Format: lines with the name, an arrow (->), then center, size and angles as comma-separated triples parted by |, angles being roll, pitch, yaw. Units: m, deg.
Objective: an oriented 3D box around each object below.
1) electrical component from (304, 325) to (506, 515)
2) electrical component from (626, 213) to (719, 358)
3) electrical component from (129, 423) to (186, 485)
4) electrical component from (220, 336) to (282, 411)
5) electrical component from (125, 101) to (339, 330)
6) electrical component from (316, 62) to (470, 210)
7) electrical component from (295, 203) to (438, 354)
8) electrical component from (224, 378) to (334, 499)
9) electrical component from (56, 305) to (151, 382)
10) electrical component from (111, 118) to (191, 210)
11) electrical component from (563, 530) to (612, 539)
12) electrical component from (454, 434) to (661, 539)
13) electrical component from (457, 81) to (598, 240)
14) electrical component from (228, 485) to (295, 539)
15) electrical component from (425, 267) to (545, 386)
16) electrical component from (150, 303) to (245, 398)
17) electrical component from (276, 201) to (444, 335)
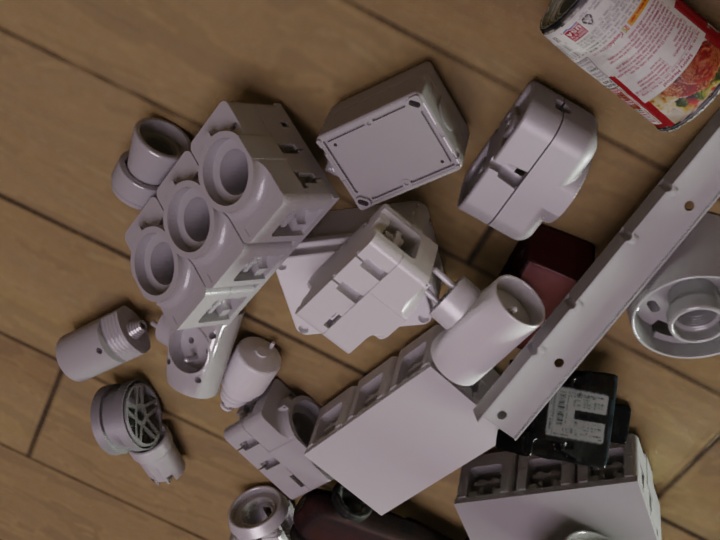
electrical component -> 0.041, 0.121, 0.872 | 0.089, 0.061, 0.150 | 41, 124, -16
electrical component -> 0.236, 0.014, 0.765 | 0.099, 0.064, 0.099 | 3, 137, 3
electrical component -> -0.183, 0.167, 0.972 | 0.040, 0.040, 0.046 | -9, 128, 19
electrical component -> -0.096, 0.090, 0.896 | 0.040, 0.040, 0.078 | 29, 126, -8
electrical component -> -0.098, -0.036, 0.762 | 0.150, 0.062, 0.089 | -47, 64, 33
electrical component -> 0.019, -0.090, 0.729 | 0.096, 0.061, 0.061 | -21, 117, 26
electrical component -> 0.008, 0.009, 0.735 | 0.056, 0.050, 0.089 | 38, 124, -13
electrical component -> -0.061, 0.143, 0.919 | 0.056, 0.050, 0.089 | -32, 112, 31
electrical component -> -0.211, 0.060, 0.901 | 0.081, 0.043, 0.043 | -24, 116, 27
electrical component -> -0.154, -0.077, 0.790 | 0.045, 0.045, 0.055 | 30, 126, -8
electrical component -> 0.181, 0.254, 0.834 | 0.099, 0.099, 0.064 | 28, 120, -7
electrical component -> 0.166, 0.193, 0.893 | 0.150, 0.061, 0.089 | -12, 121, 21
electrical component -> 0.116, -0.070, 0.725 | 0.059, 0.053, 0.095 | 29, 126, -7
electrical component -> -0.087, 0.236, 0.987 | 0.078, 0.058, 0.057 | -8, 125, 19
electrical component -> 0.075, 0.030, 0.751 | 0.079, 0.044, 0.077 | 42, 128, 1
electrical component -> -0.139, 0.052, 0.873 | 0.079, 0.044, 0.077 | 29, 110, 24
electrical component -> 0.000, 0.000, 0.800 | 0.113, 0.057, 0.078 | -6, 123, 17
